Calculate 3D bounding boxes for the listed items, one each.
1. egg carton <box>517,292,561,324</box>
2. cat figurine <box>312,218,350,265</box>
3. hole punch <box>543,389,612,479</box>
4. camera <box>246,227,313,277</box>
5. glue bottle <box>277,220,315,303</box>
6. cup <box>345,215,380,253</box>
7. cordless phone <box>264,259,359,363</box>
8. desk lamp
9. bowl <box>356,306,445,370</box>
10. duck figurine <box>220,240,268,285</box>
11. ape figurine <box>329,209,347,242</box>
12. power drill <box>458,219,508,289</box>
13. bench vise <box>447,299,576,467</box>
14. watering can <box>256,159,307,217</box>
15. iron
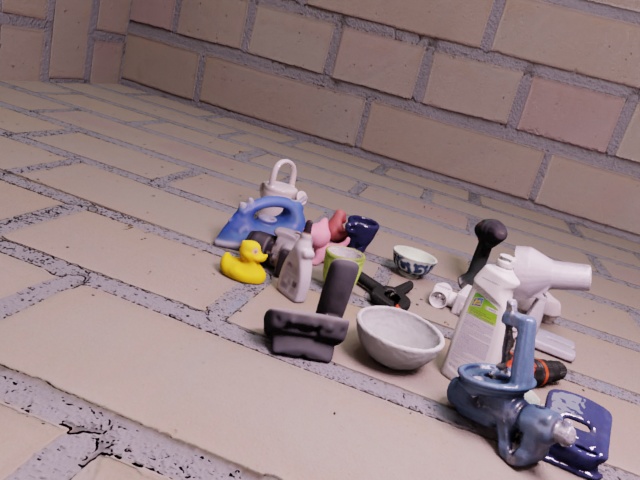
[{"bbox_3d":[0.542,0.163,1.482,0.150,0.069,0.107,12,18,-11],"label":"egg carton"},{"bbox_3d":[0.013,0.005,1.439,0.128,0.118,0.067,13,18,-8],"label":"cat figurine"},{"bbox_3d":[0.402,0.304,0.904,0.108,0.091,0.101,20,18,15],"label":"hole punch"},{"bbox_3d":[-0.098,0.013,1.351,0.136,0.101,0.143,19,18,11],"label":"camera"},{"bbox_3d":[-0.041,0.040,1.198,0.037,0.173,0.077,-1,24,-41],"label":"glue bottle"},{"bbox_3d":[0.104,-0.011,1.602,0.091,0.095,0.118,29,22,37],"label":"cup"},{"bbox_3d":[-0.013,0.108,0.996,0.148,0.185,0.094,10,18,-16],"label":"cordless phone"},{"bbox_3d":[0.514,0.135,1.308,0.202,0.213,0.118,21,19,17],"label":"desk lamp"},{"bbox_3d":[0.140,0.190,1.056,0.167,0.075,0.167,14,18,-4],"label":"bowl"},{"bbox_3d":[-0.161,0.040,1.240,0.104,0.086,0.077,17,18,7],"label":"duck figurine"},{"bbox_3d":[0.053,-0.044,1.661,0.076,0.092,0.077,3,21,-33],"label":"ape figurine"},{"bbox_3d":[0.445,0.037,1.553,0.075,0.208,0.230,16,18,3],"label":"power drill"},{"bbox_3d":[0.312,0.216,0.884,0.206,0.220,0.122,27,21,32],"label":"bench vise"},{"bbox_3d":[-0.107,-0.133,1.631,0.172,0.194,0.101,21,19,17],"label":"watering can"},{"bbox_3d":[-0.139,-0.051,1.442,0.259,0.141,0.118,0,23,-40],"label":"iron"}]
